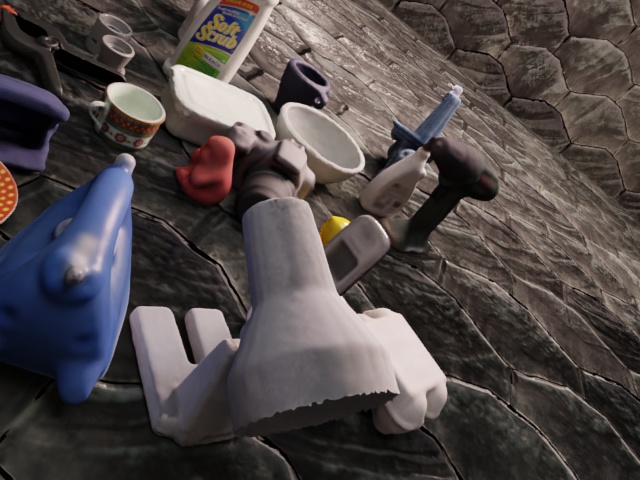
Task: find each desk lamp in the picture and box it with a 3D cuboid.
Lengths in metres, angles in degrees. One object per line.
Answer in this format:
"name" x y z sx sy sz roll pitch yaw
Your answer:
"desk lamp" -0.054 0.083 0.459 0.118 0.213 0.203 9 42 -43

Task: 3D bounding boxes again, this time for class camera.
"camera" -0.078 -0.083 0.765 0.143 0.100 0.137 33 31 -13

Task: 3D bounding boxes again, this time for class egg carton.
"egg carton" 0.080 0.150 0.669 0.107 0.069 0.150 -4 52 -51

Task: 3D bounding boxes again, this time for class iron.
"iron" -0.196 -0.003 0.482 0.119 0.141 0.258 27 33 -23

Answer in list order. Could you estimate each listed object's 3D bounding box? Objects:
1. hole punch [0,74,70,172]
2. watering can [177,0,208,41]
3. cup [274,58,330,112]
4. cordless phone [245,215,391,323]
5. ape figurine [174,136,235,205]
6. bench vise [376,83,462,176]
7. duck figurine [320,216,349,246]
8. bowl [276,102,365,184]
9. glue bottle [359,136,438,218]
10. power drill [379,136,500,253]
"hole punch" -0.317 -0.138 0.572 0.109 0.091 0.101 14 39 -38
"watering can" -0.164 -0.423 1.021 0.101 0.193 0.173 31 31 -17
"cup" -0.035 -0.263 1.057 0.092 0.094 0.117 3 47 -47
"cordless phone" 0.020 0.076 0.582 0.094 0.185 0.147 -6 54 -52
"ape figurine" -0.138 -0.093 0.718 0.076 0.092 0.078 38 30 -5
"bench vise" 0.208 -0.190 1.113 0.122 0.219 0.207 26 33 -24
"duck figurine" 0.007 0.003 0.763 0.105 0.086 0.077 33 31 -13
"bowl" -0.012 -0.147 0.951 0.168 0.074 0.167 29 32 -20
"glue bottle" 0.145 -0.111 0.984 0.078 0.173 0.037 20 36 -32
"power drill" 0.199 -0.073 0.960 0.230 0.208 0.075 3 47 -47
